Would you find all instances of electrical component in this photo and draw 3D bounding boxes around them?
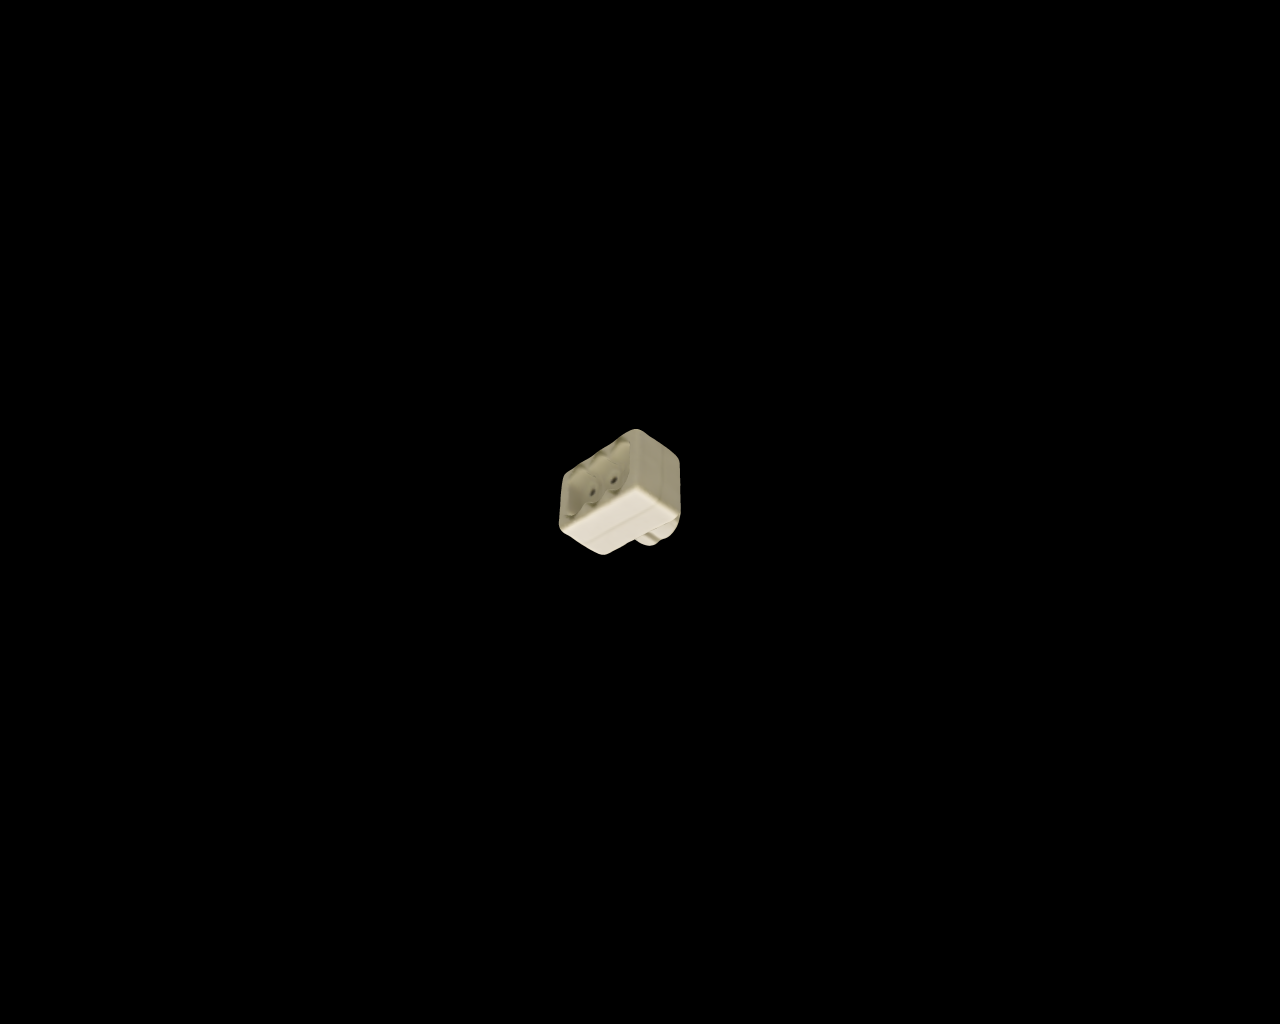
[{"bbox_3d":[0.001,-0.003,0.650,0.065,0.047,0.076,-29,-46,33],"label":"electrical component"}]
